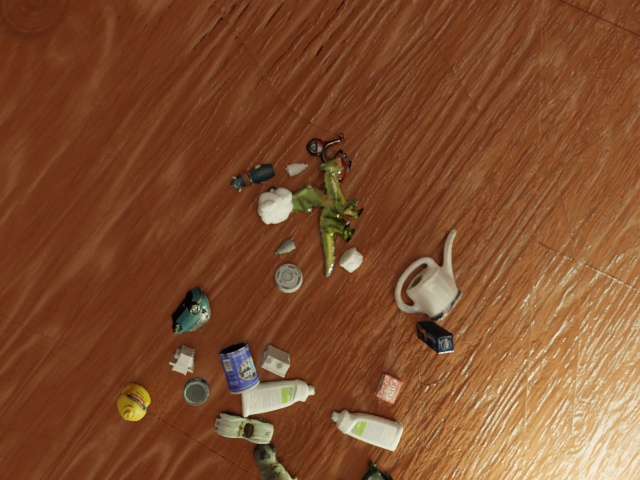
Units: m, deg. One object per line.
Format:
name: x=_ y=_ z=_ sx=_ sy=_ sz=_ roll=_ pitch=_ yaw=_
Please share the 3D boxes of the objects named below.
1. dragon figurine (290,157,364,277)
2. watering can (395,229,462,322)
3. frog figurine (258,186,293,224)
dragon figurine: x=0.005 y=-0.090 z=1.785 sx=0.244 sy=0.405 sz=0.123 roll=29 pitch=18 yaw=14
watering can: x=0.428 y=0.143 z=1.859 sx=0.349 sy=0.223 sz=0.104 roll=-44 pitch=9 yaw=-7
frog figurine: x=-0.148 y=-0.117 z=1.725 sx=0.122 sy=0.138 sz=0.160 roll=45 pitch=-6 yaw=-10
